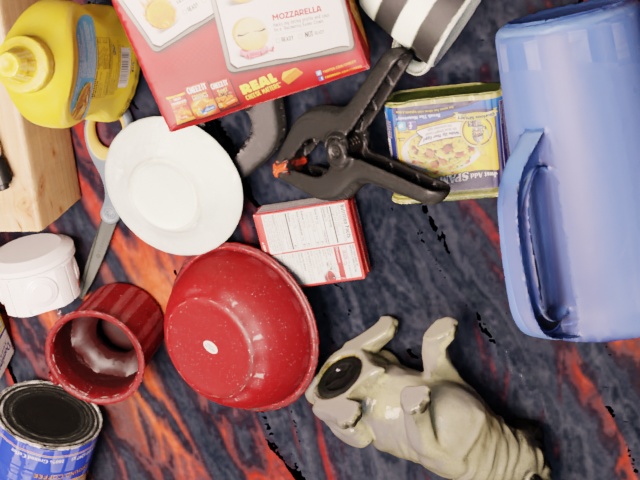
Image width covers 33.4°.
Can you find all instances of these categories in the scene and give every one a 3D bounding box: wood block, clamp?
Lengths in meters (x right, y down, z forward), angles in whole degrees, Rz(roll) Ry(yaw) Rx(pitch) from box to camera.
[{"bbox_3d":[-0.275,-0.119,0.906,0.091,0.090,0.206,0,112,12],"label":"wood block"},{"bbox_3d":[0.025,-0.085,0.847,0.172,0.039,0.120,-1,97,42],"label":"clamp"},{"bbox_3d":[-0.074,-0.135,0.882,0.164,0.036,0.210,24,117,-2],"label":"clamp"}]

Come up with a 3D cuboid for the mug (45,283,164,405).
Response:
[{"bbox_3d":[-0.200,0.096,0.978,0.117,0.081,0.093,-34,101,22],"label":"mug"}]

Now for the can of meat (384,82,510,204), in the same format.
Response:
[{"bbox_3d":[0.104,-0.079,0.857,0.102,0.057,0.084,-4,108,13],"label":"can of meat"}]

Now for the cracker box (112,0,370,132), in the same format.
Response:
[{"bbox_3d":[-0.072,-0.206,0.781,0.164,0.072,0.213,-16,115,11],"label":"cracker box"}]

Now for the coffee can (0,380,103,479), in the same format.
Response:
[{"bbox_3d":[-0.276,0.222,1.033,0.103,0.102,0.140,22,114,3],"label":"coffee can"}]

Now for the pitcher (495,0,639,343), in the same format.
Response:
[{"bbox_3d":[0.198,-0.050,0.800,0.145,0.149,0.243,-11,104,10],"label":"pitcher"}]

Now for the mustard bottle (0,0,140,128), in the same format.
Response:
[{"bbox_3d":[-0.196,-0.135,0.820,0.058,0.191,0.096,10,101,8],"label":"mustard bottle"}]

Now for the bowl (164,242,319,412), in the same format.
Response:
[{"bbox_3d":[-0.082,0.086,0.937,0.162,0.055,0.162,11,111,28],"label":"bowl"}]

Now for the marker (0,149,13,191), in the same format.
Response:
[{"bbox_3d":[-0.273,-0.096,0.853,0.020,0.020,0.121,-10,109,16],"label":"marker"}]

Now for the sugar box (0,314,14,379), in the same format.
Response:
[{"bbox_3d":[-0.347,0.059,0.978,0.093,0.048,0.176,11,143,8],"label":"sugar box"}]

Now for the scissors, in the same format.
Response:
[{"bbox_3d":[-0.198,-0.043,0.959,0.096,0.016,0.202,40,114,-3],"label":"scissors"}]

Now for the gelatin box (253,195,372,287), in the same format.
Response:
[{"bbox_3d":[-0.006,0.001,0.927,0.089,0.030,0.073,-9,108,16],"label":"gelatin box"}]
